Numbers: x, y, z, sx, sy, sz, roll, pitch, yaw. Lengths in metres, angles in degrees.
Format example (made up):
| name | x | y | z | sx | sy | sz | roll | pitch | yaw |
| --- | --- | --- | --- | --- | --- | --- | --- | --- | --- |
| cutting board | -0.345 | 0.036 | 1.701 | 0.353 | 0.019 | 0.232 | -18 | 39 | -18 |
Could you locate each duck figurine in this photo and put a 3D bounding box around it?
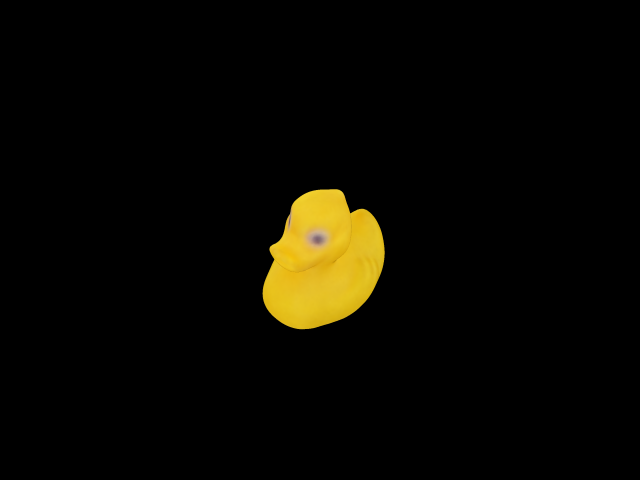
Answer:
| name | x | y | z | sx | sy | sz | roll | pitch | yaw |
| --- | --- | --- | --- | --- | --- | --- | --- | --- | --- |
| duck figurine | 0.004 | 0.001 | 0.400 | 0.077 | 0.086 | 0.105 | 33 | 54 | 29 |
